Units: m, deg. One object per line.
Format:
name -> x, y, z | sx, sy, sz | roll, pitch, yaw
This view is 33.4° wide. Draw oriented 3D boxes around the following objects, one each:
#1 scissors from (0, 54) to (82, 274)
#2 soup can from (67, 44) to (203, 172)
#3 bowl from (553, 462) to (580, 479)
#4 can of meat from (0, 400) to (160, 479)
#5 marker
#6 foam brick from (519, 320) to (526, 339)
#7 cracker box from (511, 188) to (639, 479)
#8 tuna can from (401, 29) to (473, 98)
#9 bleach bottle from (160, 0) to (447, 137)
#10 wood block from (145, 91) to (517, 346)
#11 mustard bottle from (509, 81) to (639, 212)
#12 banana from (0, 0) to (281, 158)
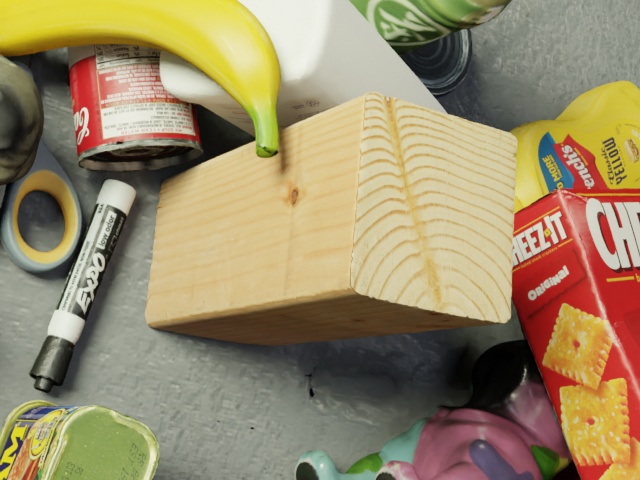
scissors -> -0.151, -0.069, 0.578 | 0.096, 0.016, 0.201 | 30, 68, -23
soup can -> -0.103, -0.094, 0.583 | 0.068, 0.069, 0.102 | -3, 83, -34
bowl -> 0.229, 0.201, 0.761 | 0.161, 0.055, 0.162 | 6, 79, -33
can of meat -> -0.128, 0.130, 0.520 | 0.057, 0.084, 0.102 | 28, 68, -26
marker -> -0.128, 0.024, 0.576 | 0.020, 0.020, 0.121 | 28, 68, -27
foam brick -> 0.176, 0.055, 0.752 | 0.052, 0.051, 0.078 | -15, 90, -33
cracker box -> 0.213, 0.074, 0.666 | 0.163, 0.072, 0.214 | -2, 68, -42
tuna can -> 0.061, -0.134, 0.719 | 0.086, 0.034, 0.086 | 6, 79, -33
bleach bottle -> 0.021, -0.066, 0.624 | 0.250, 0.103, 0.068 | 32, 64, -56
wood block -> -0.004, 0.001, 0.549 | 0.090, 0.207, 0.091 | 12, 76, -31
mustard bottle -> 0.171, -0.042, 0.761 | 0.191, 0.058, 0.096 | -27, 101, -33
banana -> -0.092, -0.100, 0.515 | 0.069, 0.198, 0.037 | -61, 152, -16
